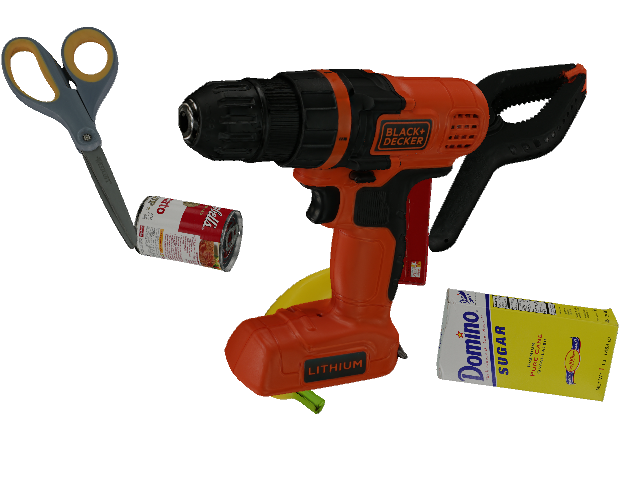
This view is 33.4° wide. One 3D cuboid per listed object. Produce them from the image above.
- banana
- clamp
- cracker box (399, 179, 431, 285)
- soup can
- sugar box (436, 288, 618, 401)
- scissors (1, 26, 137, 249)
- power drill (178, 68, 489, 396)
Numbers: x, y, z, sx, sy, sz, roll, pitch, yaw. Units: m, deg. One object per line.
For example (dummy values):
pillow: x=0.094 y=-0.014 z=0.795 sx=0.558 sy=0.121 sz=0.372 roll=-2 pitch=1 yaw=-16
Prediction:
banana: x=-0.014 y=0.072 z=0.866 sx=0.069 sy=0.037 sz=0.197 roll=20 pitch=34 yaw=1
clamp: x=0.138 y=-0.082 z=0.891 sx=0.210 sy=0.165 sz=0.036 roll=-23 pitch=-38 yaw=-4
cracker box: x=0.088 y=-0.069 z=1.203 sx=0.072 sy=0.164 sz=0.213 roll=2 pitch=24 yaw=4
soup can: x=-0.143 y=-0.008 z=1.156 sx=0.102 sy=0.068 sz=0.068 roll=10 pitch=2 yaw=12
sugar box: x=0.214 y=0.110 z=1.121 sx=0.176 sy=0.093 sz=0.048 roll=6 pitch=21 yaw=3
scissors: x=-0.164 y=-0.090 z=0.809 sx=0.096 sy=0.202 sz=0.016 roll=-36 pitch=-18 yaw=-21
power drill: x=-0.002 y=-0.005 z=0.596 sx=0.184 sy=0.188 sz=0.057 roll=-4 pitch=32 yaw=-30
